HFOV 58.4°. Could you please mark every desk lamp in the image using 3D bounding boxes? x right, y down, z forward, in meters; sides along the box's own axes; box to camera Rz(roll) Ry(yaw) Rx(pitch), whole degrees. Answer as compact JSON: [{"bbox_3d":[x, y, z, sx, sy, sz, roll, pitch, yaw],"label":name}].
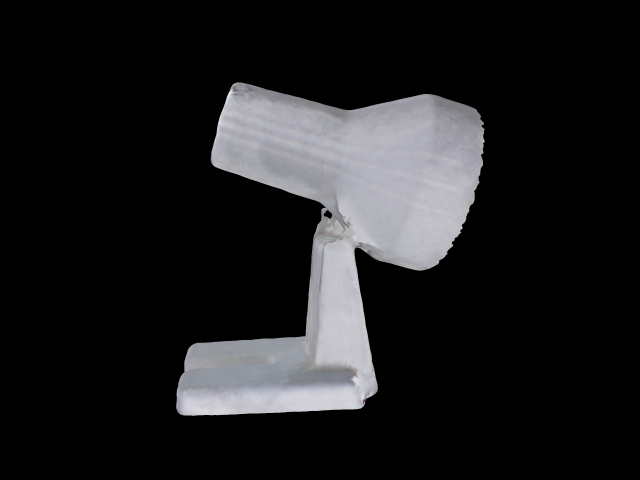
[{"bbox_3d":[0.004,0.001,0.400,0.203,0.213,0.118,-1,7,-9],"label":"desk lamp"}]
